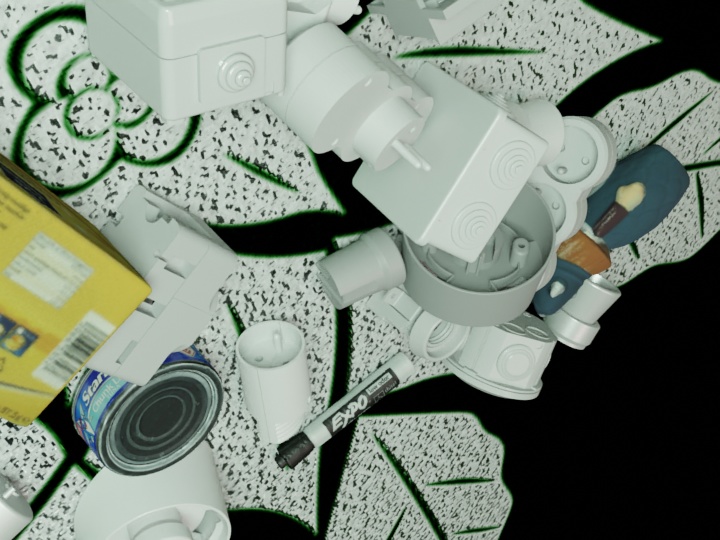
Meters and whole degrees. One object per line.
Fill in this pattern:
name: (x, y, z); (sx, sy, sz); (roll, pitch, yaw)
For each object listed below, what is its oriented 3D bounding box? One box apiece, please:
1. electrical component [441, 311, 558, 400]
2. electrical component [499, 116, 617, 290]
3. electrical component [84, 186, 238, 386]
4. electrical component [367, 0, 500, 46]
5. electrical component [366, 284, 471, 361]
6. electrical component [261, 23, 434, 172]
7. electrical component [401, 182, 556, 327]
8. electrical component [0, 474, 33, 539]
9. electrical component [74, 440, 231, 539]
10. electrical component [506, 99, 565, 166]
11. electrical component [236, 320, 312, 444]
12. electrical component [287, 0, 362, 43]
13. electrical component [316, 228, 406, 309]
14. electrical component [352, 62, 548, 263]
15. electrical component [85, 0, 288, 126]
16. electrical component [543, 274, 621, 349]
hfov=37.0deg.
electrical component: (0.103, 0.058, 0.800); (0.080, 0.080, 0.051); (4, 113, -45)
electrical component: (0.136, -0.045, 0.767); (0.138, 0.052, 0.074); (-63, 164, 18)
electrical component: (-0.115, 0.011, 0.575); (0.089, 0.050, 0.056); (-52, 141, 5)
electrical component: (0.034, -0.157, 0.562); (0.042, 0.081, 0.063); (-36, 118, -16)
electrical component: (0.043, 0.030, 0.736); (0.048, 0.055, 0.066); (-54, 141, 6)
electrical component: (0.008, -0.077, 0.560); (0.052, 0.074, 0.138); (-48, 167, 13)
electrical component: (0.074, -0.014, 0.700); (0.099, 0.099, 0.064); (-23, 141, -29)
electrical component: (-0.219, 0.146, 0.597); (0.078, 0.040, 0.040); (-44, 141, -6)
electrical component: (-0.132, 0.159, 0.691); (0.099, 0.064, 0.099); (-16, 136, -16)
electrical component: (0.099, -0.088, 0.699); (0.055, 0.045, 0.045); (-9, 127, -39)
electrical component: (-0.053, 0.076, 0.694); (0.043, 0.043, 0.081); (-28, 137, -24)
electrical component: (-0.026, -0.142, 0.536); (0.079, 0.043, 0.077); (-4, 124, -41)
electrical component: (0.000, 0.000, 0.685); (0.046, 0.040, 0.040); (-26, 137, -17)
electrical component: (0.053, -0.063, 0.635); (0.048, 0.099, 0.099); (23, 105, -37)
electrical component: (-0.075, -0.111, 0.474); (0.062, 0.096, 0.061); (-21, 134, -30)
electrical component: (0.179, 0.031, 0.875); (0.045, 0.045, 0.055); (9, 115, -47)
